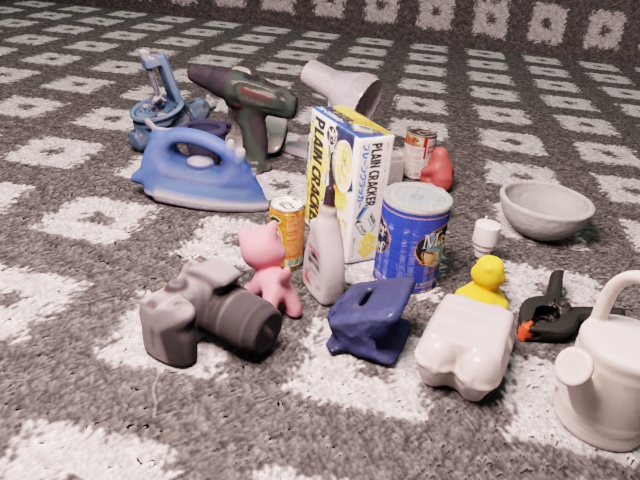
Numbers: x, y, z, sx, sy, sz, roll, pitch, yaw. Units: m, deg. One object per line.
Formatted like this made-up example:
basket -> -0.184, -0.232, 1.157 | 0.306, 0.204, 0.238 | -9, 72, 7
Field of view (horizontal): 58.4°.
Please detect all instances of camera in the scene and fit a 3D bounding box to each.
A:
camera -> -0.126, 0.088, 0.704 | 0.136, 0.101, 0.143 | 22, 33, 27

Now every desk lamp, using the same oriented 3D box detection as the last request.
desk lamp -> 0.026, -0.280, 1.268 | 0.202, 0.214, 0.118 | 20, 33, 25

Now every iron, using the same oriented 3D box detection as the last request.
iron -> -0.214, -0.141, 1.057 | 0.258, 0.141, 0.119 | 10, 30, 10

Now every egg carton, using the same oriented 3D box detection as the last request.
egg carton -> 0.182, 0.129, 0.710 | 0.107, 0.069, 0.150 | 16, 31, 19

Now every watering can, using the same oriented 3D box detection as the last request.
watering can -> 0.322, 0.125, 0.610 | 0.100, 0.194, 0.173 | 25, 35, 32

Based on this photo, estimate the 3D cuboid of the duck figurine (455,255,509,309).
duck figurine -> 0.235, 0.065, 0.814 | 0.077, 0.086, 0.105 | 15, 31, 18

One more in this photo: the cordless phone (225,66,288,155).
cordless phone -> -0.145, -0.289, 1.288 | 0.147, 0.185, 0.094 | 8, 29, 7

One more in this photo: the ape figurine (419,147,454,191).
ape figurine -> 0.248, -0.150, 1.195 | 0.078, 0.092, 0.076 | 0, 30, -8

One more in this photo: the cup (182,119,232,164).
cup -> -0.233, -0.200, 1.208 | 0.091, 0.095, 0.118 | 24, 34, 30

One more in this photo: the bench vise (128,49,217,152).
bench vise -> -0.336, -0.318, 1.275 | 0.121, 0.220, 0.208 | 20, 33, 26

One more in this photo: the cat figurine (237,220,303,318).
cat figurine -> -0.070, 0.033, 0.794 | 0.067, 0.118, 0.127 | -11, 33, -25

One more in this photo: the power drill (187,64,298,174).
power drill -> -0.162, -0.249, 1.189 | 0.229, 0.208, 0.075 | 7, 29, 3

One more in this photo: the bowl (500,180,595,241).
bowl -> 0.406, -0.045, 1.048 | 0.167, 0.075, 0.167 | 4, 29, -2

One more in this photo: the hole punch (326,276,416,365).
hole punch -> 0.065, 0.092, 0.735 | 0.101, 0.091, 0.109 | 14, 31, 17

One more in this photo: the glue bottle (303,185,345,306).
glue bottle -> 0.007, 0.003, 0.802 | 0.037, 0.173, 0.078 | -13, 33, -28
